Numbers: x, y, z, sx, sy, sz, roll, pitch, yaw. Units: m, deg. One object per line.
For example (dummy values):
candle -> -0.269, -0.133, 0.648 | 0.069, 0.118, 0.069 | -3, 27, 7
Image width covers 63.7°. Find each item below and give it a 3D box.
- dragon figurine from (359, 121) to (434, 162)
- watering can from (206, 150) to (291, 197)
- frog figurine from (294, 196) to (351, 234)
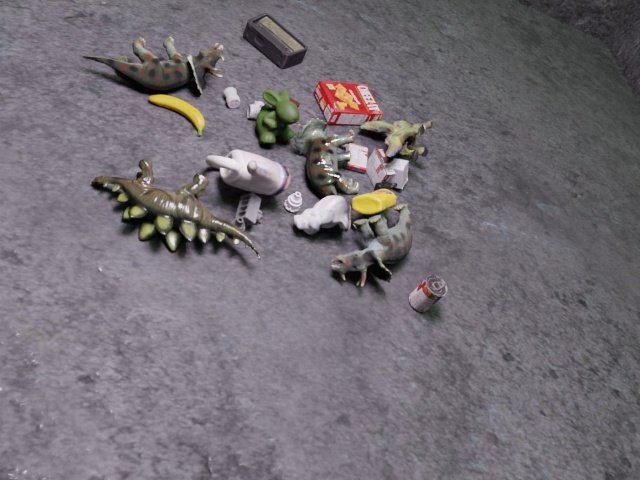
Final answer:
dragon figurine -> 0.246, -0.363, 1.806 | 0.244, 0.120, 0.415 | 20, 27, 31
watering can -> -0.177, -0.181, 1.391 | 0.223, 0.104, 0.349 | 14, 3, -33
frog figurine -> 0.005, -0.075, 1.485 | 0.159, 0.121, 0.139 | 7, 19, -10
